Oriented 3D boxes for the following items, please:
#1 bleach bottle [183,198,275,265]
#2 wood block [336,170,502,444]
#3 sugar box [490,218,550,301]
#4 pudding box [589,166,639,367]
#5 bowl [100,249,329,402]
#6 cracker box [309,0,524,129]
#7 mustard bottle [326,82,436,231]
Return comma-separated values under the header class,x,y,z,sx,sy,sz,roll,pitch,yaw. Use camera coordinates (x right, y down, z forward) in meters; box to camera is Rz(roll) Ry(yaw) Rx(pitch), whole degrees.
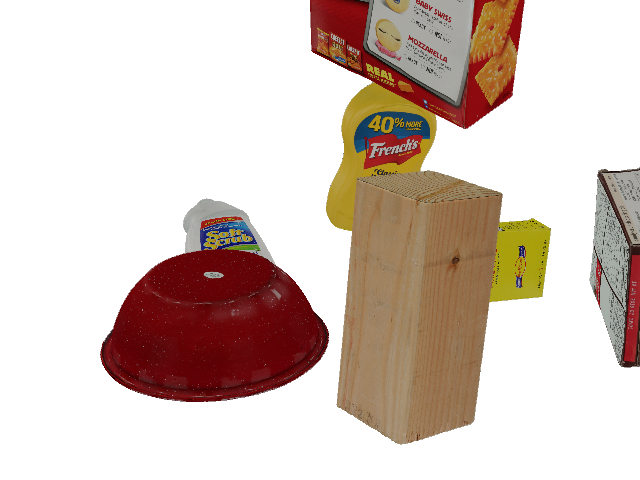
class,x,y,z,sx,sy,sz,roll,pitch,yaw
bleach bottle,-0.113,0.016,1.193,0.102,0.068,0.251,-6,27,-15
wood block,0.082,0.053,0.903,0.090,0.206,0.090,-8,20,-37
sugar box,0.187,0.028,1.282,0.176,0.093,0.048,-6,20,-23
pudding box,0.204,0.015,0.692,0.039,0.090,0.113,-2,28,3
bowl,-0.075,0.049,0.747,0.162,0.055,0.162,-2,23,1
cracker box,0.070,-0.212,0.786,0.164,0.214,0.072,33,52,31
mustard bottle,0.067,-0.102,1.087,0.096,0.192,0.058,3,27,-14
